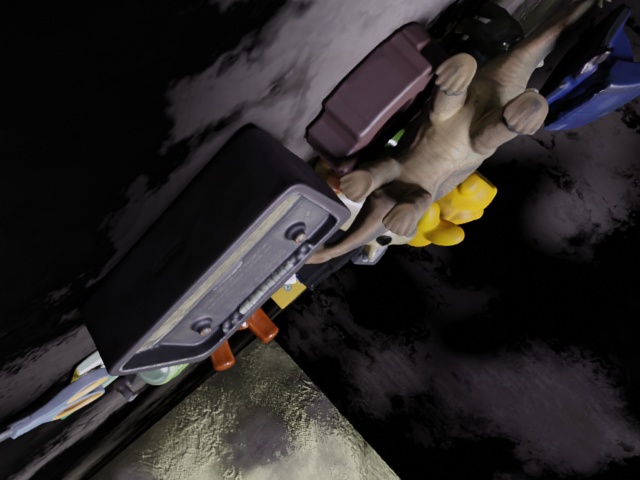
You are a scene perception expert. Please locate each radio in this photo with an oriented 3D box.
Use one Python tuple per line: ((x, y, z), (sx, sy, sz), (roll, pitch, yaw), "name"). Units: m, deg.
((-0.087, 0.019, 0.475), (0.229, 0.073, 0.131), (-43, 157, 15), "radio")

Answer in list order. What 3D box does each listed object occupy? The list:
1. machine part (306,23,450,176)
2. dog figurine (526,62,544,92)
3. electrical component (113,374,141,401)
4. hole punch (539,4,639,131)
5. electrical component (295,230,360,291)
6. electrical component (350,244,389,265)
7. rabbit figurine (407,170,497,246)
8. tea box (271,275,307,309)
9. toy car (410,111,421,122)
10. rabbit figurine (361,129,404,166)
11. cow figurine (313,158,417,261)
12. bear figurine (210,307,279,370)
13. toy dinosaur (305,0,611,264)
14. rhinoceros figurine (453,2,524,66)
((0.064, -0.142, 0.574), (0.179, 0.056, 0.179), (-44, 173, -6), "machine part")
((0.253, -0.264, 0.908), (0.191, 0.172, 0.121), (-11, -124, 48), "dog figurine")
((-0.282, 0.212, 0.869), (0.078, 0.045, 0.102), (-46, 174, 40), "electrical component")
((0.309, -0.173, 0.595), (0.116, 0.092, 0.142), (-48, -177, -19), "hole punch")
((-0.002, -0.003, 0.850), (0.134, 0.115, 0.058), (-42, 174, 1), "electrical component")
((0.071, 0.014, 0.907), (0.119, 0.048, 0.074), (-49, 152, 18), "electrical component")
((0.204, -0.047, 0.894), (0.173, 0.122, 0.162), (-42, -167, 23), "rabbit figurine")
((-0.037, 0.032, 0.983), (0.169, 0.098, 0.068), (-47, 174, 16), "tea box")
((0.213, -0.214, 0.854), (0.053, 0.089, 0.202), (-45, -178, -28), "toy car")
((0.116, -0.123, 0.817), (0.170, 0.121, 0.159), (-32, 158, 22), "rabbit figurine")
((0.055, -0.037, 0.739), (0.127, 0.195, 0.085), (-37, -136, 45), "cow figurine")
((-0.122, 0.102, 0.757), (0.120, 0.132, 0.196), (-31, 177, -21), "bear figurine")
((0.156, -0.127, 0.586), (0.471, 0.105, 0.198), (-41, 178, 6), "toy dinosaur")
((0.213, -0.224, 0.730), (0.073, 0.112, 0.190), (-43, 167, -25), "rhinoceros figurine")
